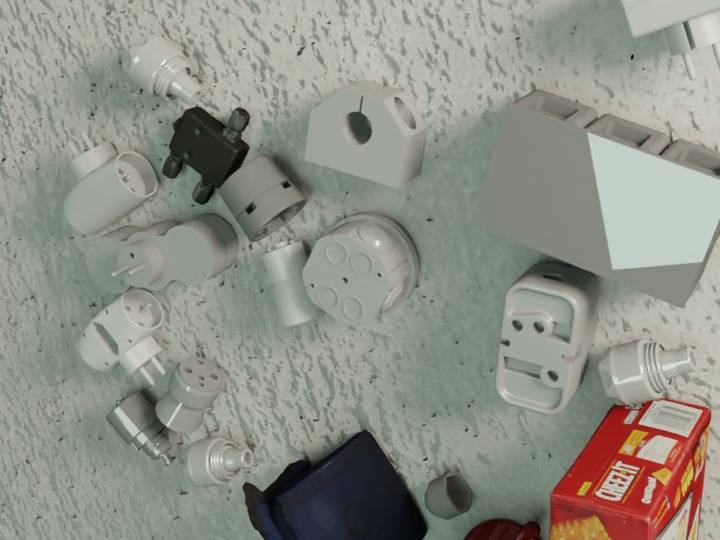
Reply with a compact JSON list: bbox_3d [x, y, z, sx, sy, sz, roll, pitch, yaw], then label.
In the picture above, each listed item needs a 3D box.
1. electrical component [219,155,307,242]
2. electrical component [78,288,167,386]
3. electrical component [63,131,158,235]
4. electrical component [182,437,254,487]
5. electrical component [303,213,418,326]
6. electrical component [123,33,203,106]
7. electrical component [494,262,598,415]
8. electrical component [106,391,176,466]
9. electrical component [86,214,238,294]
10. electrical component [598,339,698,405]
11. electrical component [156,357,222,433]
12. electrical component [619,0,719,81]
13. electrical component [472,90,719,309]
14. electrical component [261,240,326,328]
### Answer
[{"bbox_3d":[-0.078,-0.057,0.845,0.055,0.055,0.047,-41,83,34],"label":"electrical component"},{"bbox_3d":[-0.204,0.068,0.968,0.077,0.043,0.079,-40,87,34],"label":"electrical component"},{"bbox_3d":[-0.223,-0.081,0.921,0.077,0.044,0.079,-29,93,34],"label":"electrical component"},{"bbox_3d":[-0.125,0.171,0.965,0.062,0.043,0.043,-12,102,30],"label":"electrical component"},{"bbox_3d":[0.000,0.000,0.826,0.080,0.051,0.080,10,113,25],"label":"electrical component"},{"bbox_3d":[-0.153,-0.155,0.855,0.062,0.043,0.043,38,122,10],"label":"electrical component"},{"bbox_3d":[0.134,0.046,0.765,0.054,0.059,0.095,14,115,24],"label":"electrical component"},{"bbox_3d":[-0.201,0.148,0.999,0.078,0.040,0.040,49,124,4],"label":"electrical component"},{"bbox_3d":[-0.178,-0.008,0.907,0.138,0.074,0.052,-6,106,30],"label":"electrical component"},{"bbox_3d":[0.201,0.068,0.747,0.062,0.043,0.043,-18,99,31],"label":"electrical component"},{"bbox_3d":[-0.151,0.110,0.955,0.045,0.045,0.055,38,122,11],"label":"electrical component"},{"bbox_3d":[0.202,-0.155,0.658,0.066,0.047,0.076,-14,101,32],"label":"electrical component"},{"bbox_3d":[0.163,-0.051,0.711,0.150,0.062,0.089,24,118,19],"label":"electrical component"},{"bbox_3d":[-0.054,0.009,0.866,0.044,0.044,0.065,-16,96,32],"label":"electrical component"}]
